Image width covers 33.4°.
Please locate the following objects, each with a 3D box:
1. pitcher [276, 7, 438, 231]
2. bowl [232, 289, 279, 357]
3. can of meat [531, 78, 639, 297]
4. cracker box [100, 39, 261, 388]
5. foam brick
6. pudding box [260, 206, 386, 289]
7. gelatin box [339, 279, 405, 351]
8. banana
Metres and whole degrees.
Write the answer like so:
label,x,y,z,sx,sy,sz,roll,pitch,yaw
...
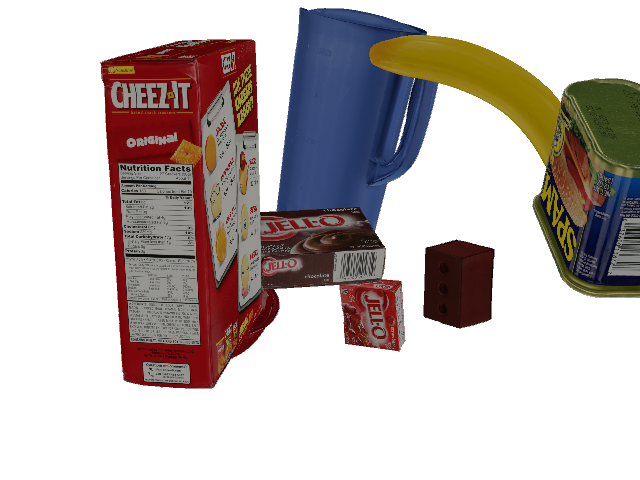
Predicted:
label,x,y,z,sx,sy,sz,roll,pitch,yaw
pitcher,0.031,-0.114,1.113,0.145,0.243,0.149,9,16,-3
bowl,-0.125,0.083,1.114,0.162,0.055,0.162,5,27,-3
can of meat,0.162,-0.032,0.600,0.057,0.084,0.102,0,37,-5
cracker box,-0.091,-0.026,0.741,0.072,0.214,0.164,1,15,9
foam brick,0.142,0.044,1.096,0.051,0.078,0.053,-14,20,-40
pudding box,-0.008,0.005,0.952,0.113,0.039,0.090,-2,27,-14
gelatin box,0.065,0.090,1.327,0.073,0.089,0.030,6,29,22
banana,0.134,-0.112,0.843,0.198,0.069,0.037,38,4,-2
